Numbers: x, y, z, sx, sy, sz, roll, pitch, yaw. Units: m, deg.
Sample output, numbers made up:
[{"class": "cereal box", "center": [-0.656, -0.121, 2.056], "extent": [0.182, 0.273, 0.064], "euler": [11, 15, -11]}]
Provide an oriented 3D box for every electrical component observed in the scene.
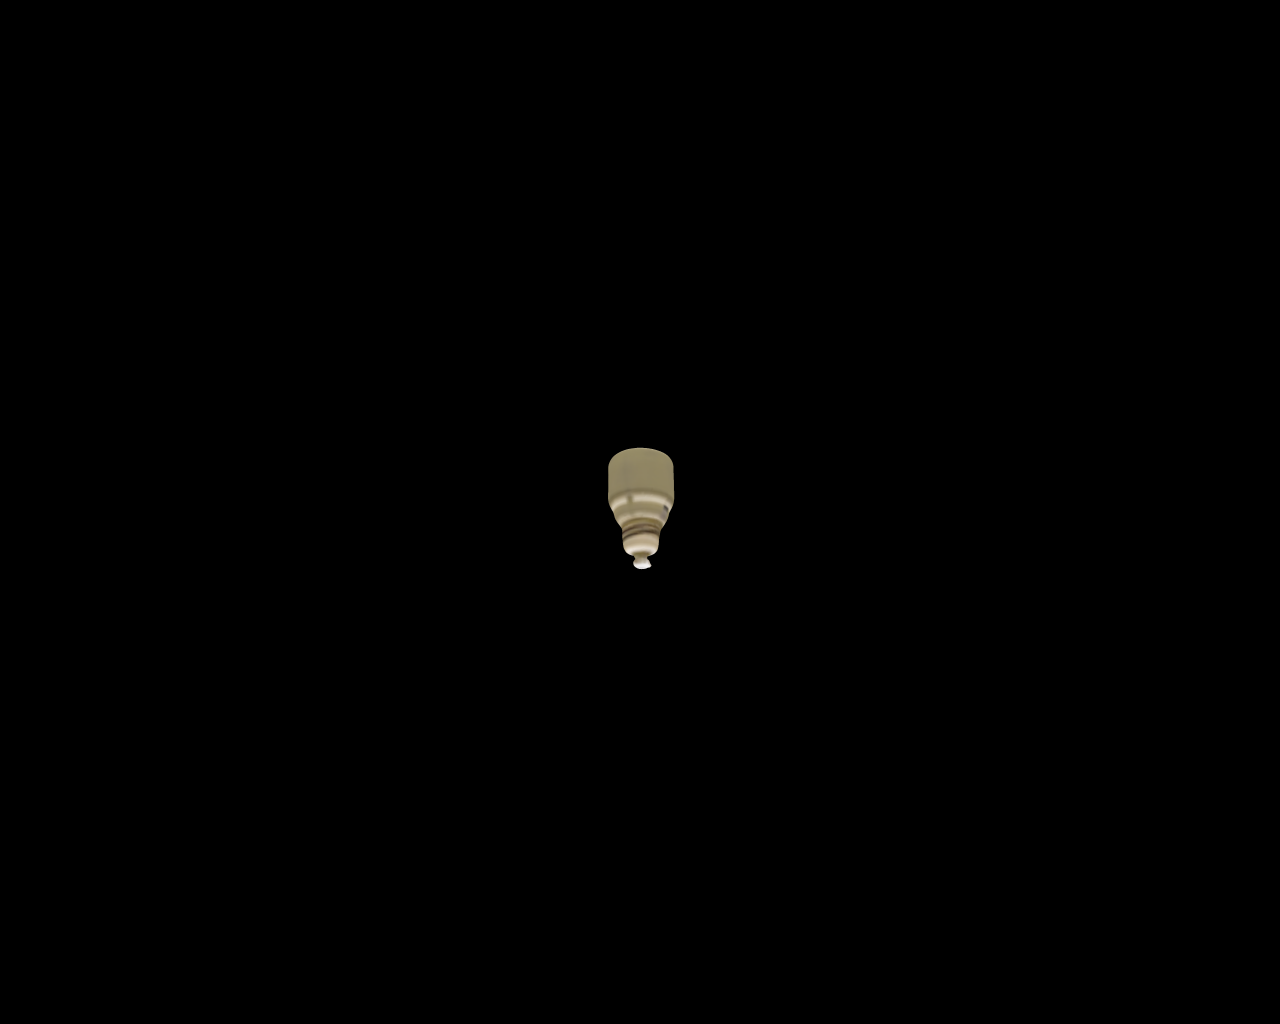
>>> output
[{"class": "electrical component", "center": [0.001, -0.003, 0.650], "extent": [0.040, 0.078, 0.040], "euler": [0, -23, 0]}]
